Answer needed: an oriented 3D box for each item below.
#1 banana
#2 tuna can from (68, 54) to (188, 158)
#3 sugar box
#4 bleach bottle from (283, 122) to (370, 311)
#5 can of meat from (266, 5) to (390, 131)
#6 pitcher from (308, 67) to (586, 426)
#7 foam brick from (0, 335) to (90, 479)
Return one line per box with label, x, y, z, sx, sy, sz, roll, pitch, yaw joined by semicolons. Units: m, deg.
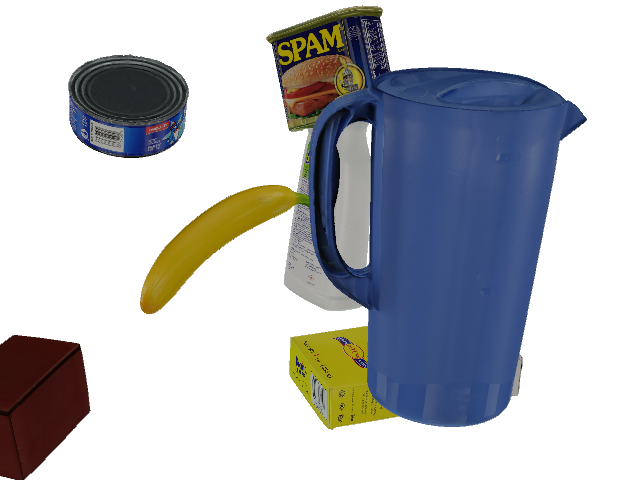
banana;-0.098;0.001;1.008;0.198;0.069;0.037;-32;41;2
tuna can;-0.140;-0.098;0.780;0.086;0.034;0.086;6;42;-6
sugar box;0.071;0.106;0.903;0.176;0.048;0.093;-9;27;-19
bleach bottle;0.018;-0.056;1.181;0.067;0.251;0.103;-7;22;-39
can of meat;0.010;-0.143;0.904;0.102;0.084;0.057;-11;1;37
pitcher;0.083;0.004;0.754;0.149;0.243;0.144;17;24;32
foam brick;-0.188;0.102;0.666;0.053;0.051;0.078;7;28;21
